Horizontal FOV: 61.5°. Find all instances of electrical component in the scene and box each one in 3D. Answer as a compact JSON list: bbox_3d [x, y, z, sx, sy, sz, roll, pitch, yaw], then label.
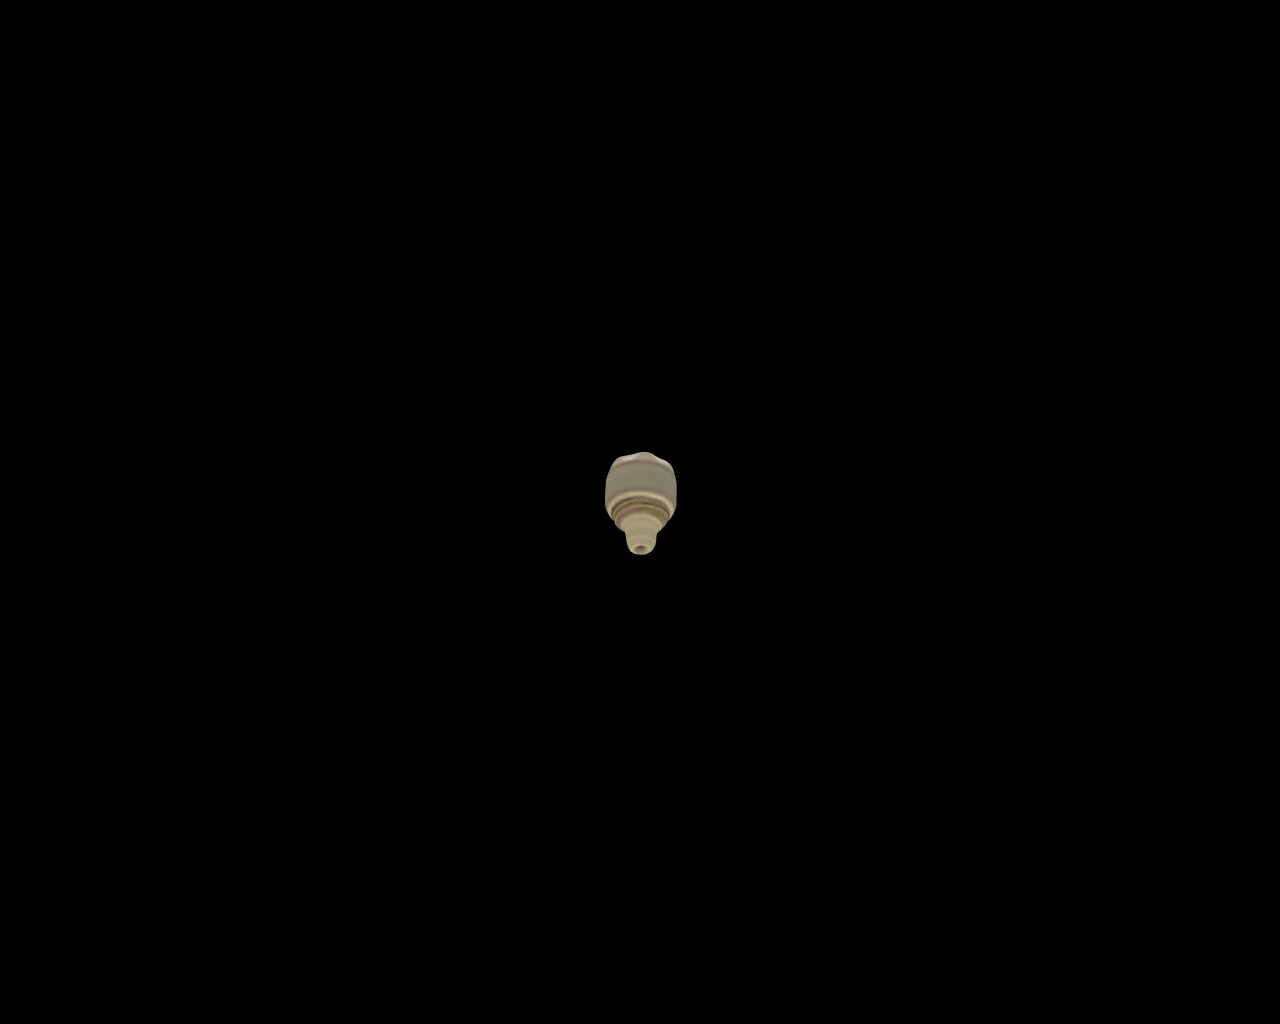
[{"bbox_3d":[0.001,-0.003,0.650,0.043,0.062,0.043,0,-33,0],"label":"electrical component"}]
